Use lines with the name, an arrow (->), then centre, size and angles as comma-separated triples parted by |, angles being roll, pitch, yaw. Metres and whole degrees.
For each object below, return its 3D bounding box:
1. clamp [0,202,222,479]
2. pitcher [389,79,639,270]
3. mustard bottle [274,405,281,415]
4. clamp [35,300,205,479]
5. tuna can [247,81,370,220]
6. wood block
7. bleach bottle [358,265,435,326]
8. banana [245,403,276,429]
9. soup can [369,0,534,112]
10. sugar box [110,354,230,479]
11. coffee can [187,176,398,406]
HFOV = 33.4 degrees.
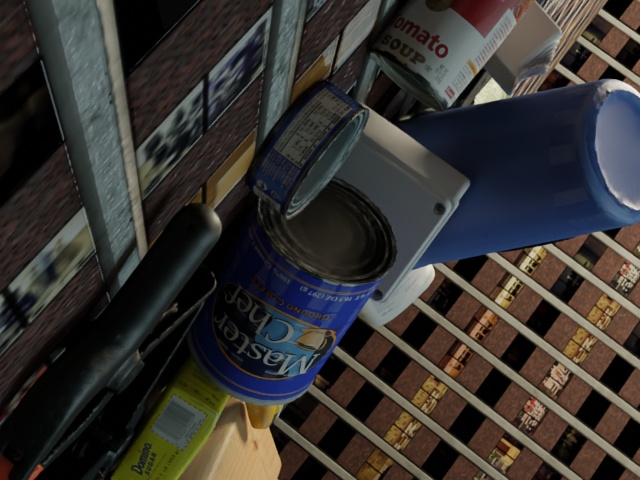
clamp -> -0.109, 0.059, 0.570 | 0.171, 0.039, 0.120 | -48, 168, -9
pitcher -> 0.150, -0.047, 0.858 | 0.148, 0.145, 0.243 | -24, -171, -40
mustard bottle -> -0.046, 0.115, 1.046 | 0.096, 0.058, 0.191 | 106, 10, -46
clamp -> -0.145, 0.130, 0.678 | 0.164, 0.036, 0.210 | -55, 179, -40
tuna can -> -0.007, -0.056, 0.667 | 0.086, 0.034, 0.086 | -51, 173, -9
wood block -> -0.101, 0.207, 0.876 | 0.090, 0.091, 0.206 | -15, -167, 12
bleach bottle -> 0.051, 0.002, 1.062 | 0.102, 0.068, 0.250 | -43, 155, -8
banana -> -0.037, 0.076, 0.952 | 0.037, 0.069, 0.197 | -13, -147, 24
soup can -> 0.089, -0.145, 0.713 | 0.102, 0.068, 0.068 | -52, 173, 1
sugar box -> -0.098, 0.121, 0.826 | 0.093, 0.048, 0.176 | -54, -175, 17
coffee can -> -0.022, 0.035, 0.747 | 0.102, 0.103, 0.140 | -44, 169, -49
